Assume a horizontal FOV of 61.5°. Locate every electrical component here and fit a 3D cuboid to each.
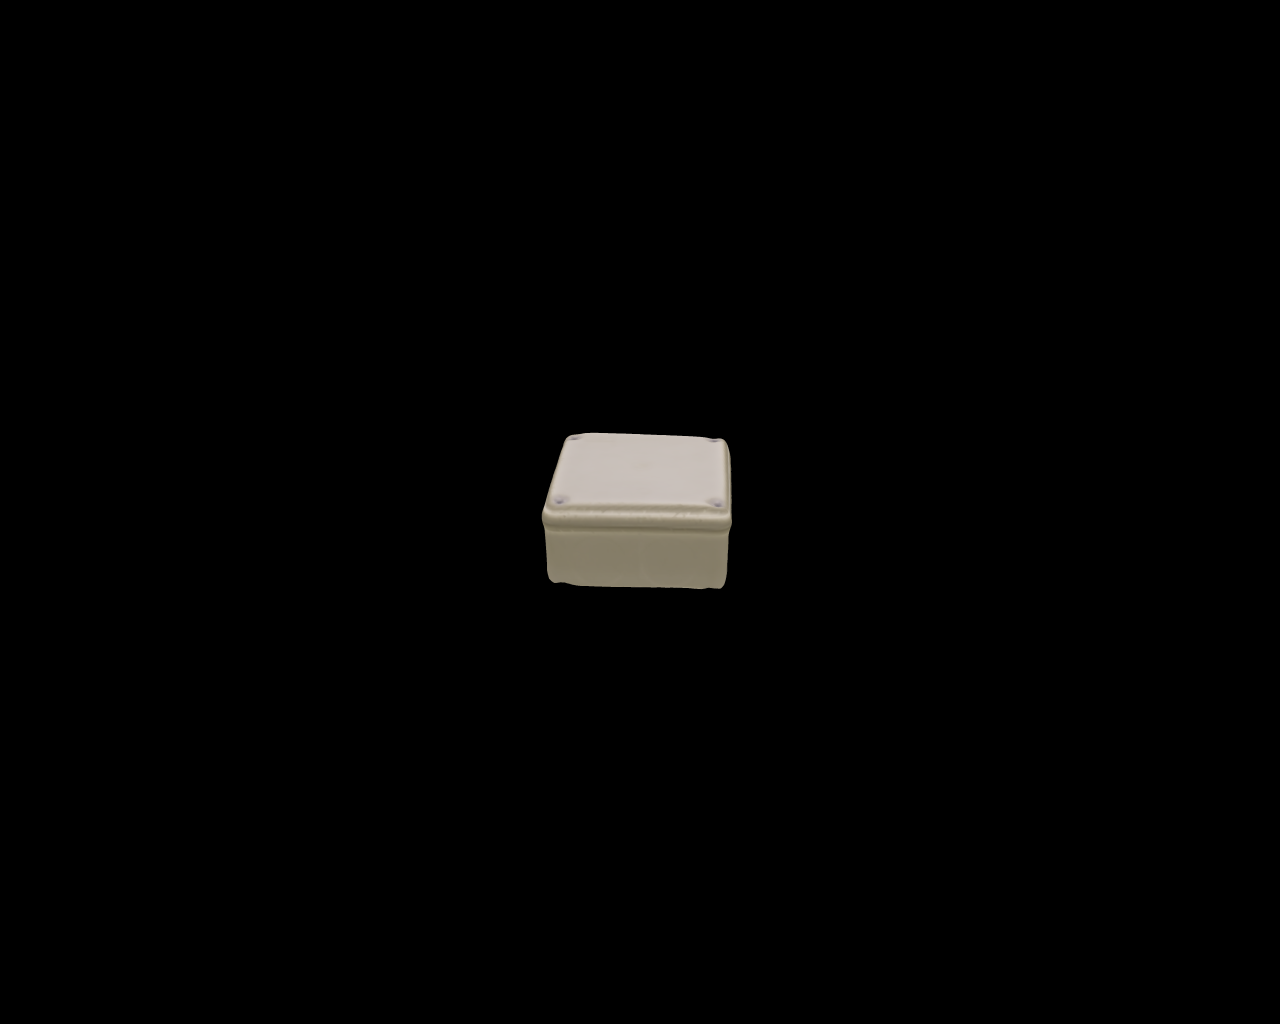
[{"bbox_3d":[0.001,-0.003,0.650,0.109,0.056,0.109,2,27,3],"label":"electrical component"}]
